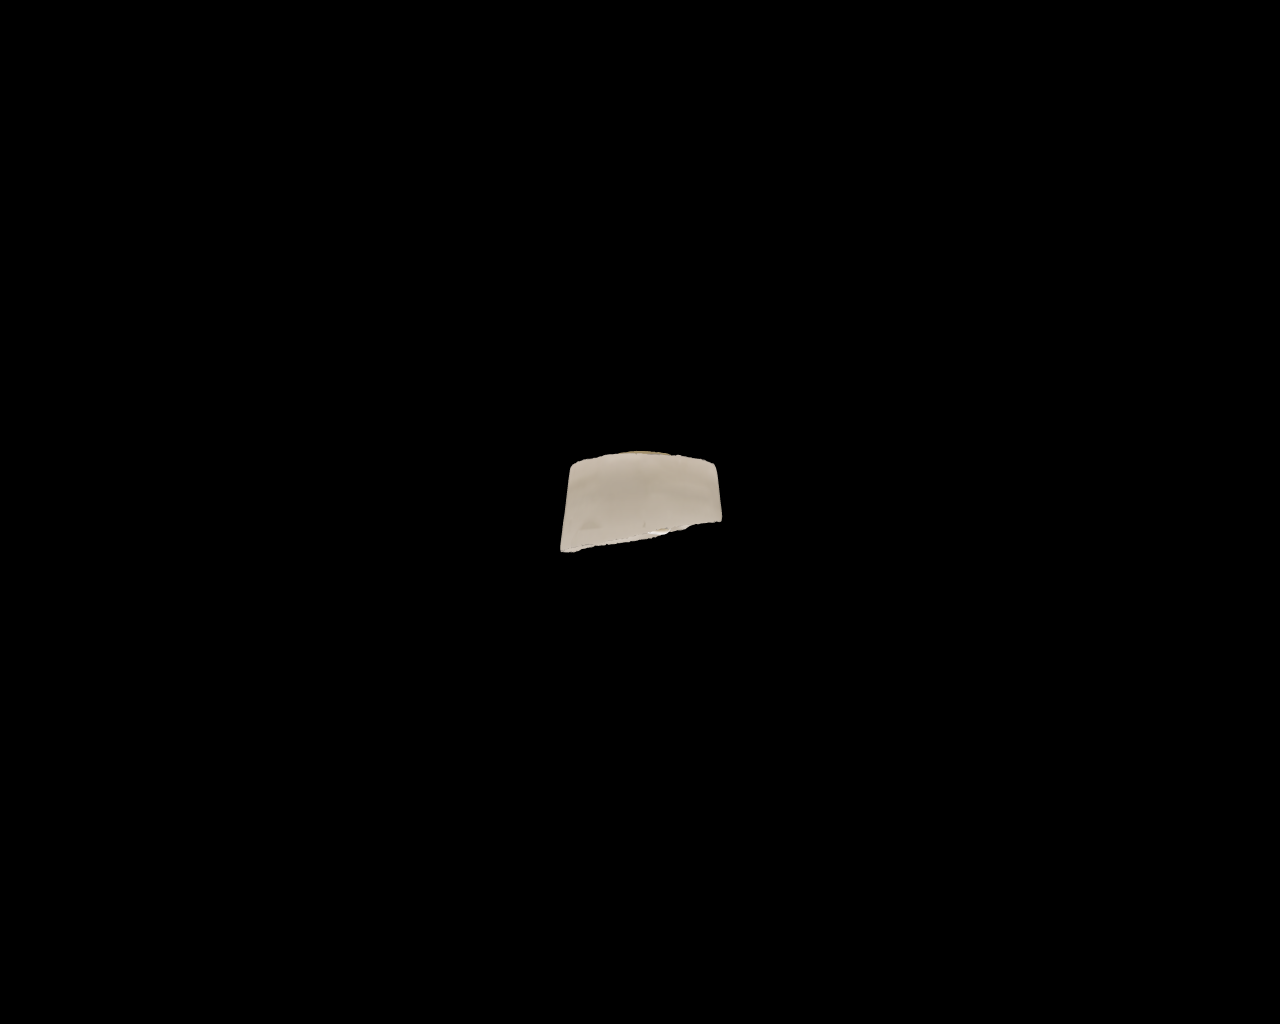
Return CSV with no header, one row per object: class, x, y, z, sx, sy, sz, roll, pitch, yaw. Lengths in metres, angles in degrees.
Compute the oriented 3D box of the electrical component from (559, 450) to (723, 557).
electrical component,0.001,-0.003,0.650,0.099,0.064,0.099,0,-10,0
